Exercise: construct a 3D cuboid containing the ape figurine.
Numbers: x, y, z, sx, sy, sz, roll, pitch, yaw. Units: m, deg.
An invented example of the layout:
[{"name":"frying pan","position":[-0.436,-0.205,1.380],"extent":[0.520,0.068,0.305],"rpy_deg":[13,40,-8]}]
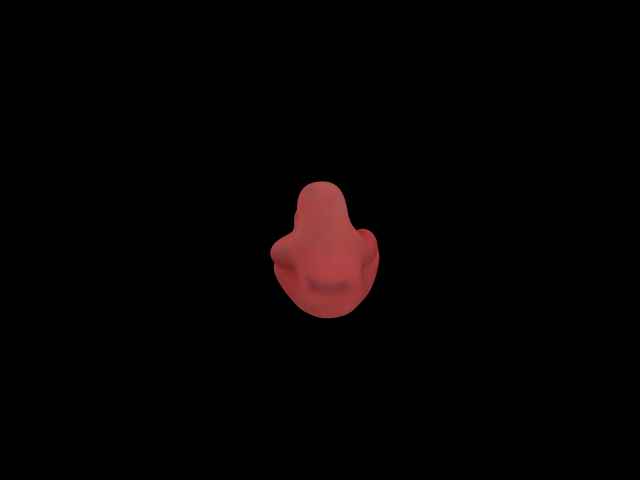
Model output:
[{"name":"ape figurine","position":[0.004,0.001,0.400],"extent":[0.077,0.092,0.076],"rpy_deg":[2,31,3]}]
